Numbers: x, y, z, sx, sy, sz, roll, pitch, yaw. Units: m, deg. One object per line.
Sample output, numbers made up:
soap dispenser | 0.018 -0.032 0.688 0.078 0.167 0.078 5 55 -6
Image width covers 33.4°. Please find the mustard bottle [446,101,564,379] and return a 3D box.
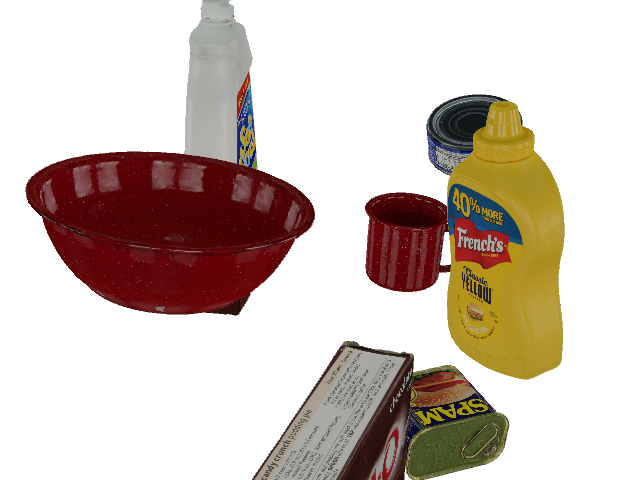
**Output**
mustard bottle | 0.128 -0.004 0.748 0.058 0.192 0.096 -17 29 -25

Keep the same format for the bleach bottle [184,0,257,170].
bleach bottle | -0.098 -0.106 1.026 0.068 0.251 0.102 6 26 13

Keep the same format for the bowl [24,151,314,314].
bowl | -0.086 -0.001 0.609 0.162 0.055 0.162 7 20 -3

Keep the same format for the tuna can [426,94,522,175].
tuna can | 0.138 -0.094 0.953 0.086 0.034 0.086 -7 40 6

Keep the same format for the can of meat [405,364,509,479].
can of meat | 0.104 0.162 0.968 0.102 0.057 0.084 -8 31 -23

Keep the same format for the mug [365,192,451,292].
mug | 0.104 0.005 1.161 0.117 0.081 0.093 6 26 6

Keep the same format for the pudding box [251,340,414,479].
pudding box | 0.006 0.110 0.463 0.039 0.090 0.113 11 30 16

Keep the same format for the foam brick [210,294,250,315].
foam brick | -0.081 0.012 0.829 0.053 0.078 0.051 6 14 6
